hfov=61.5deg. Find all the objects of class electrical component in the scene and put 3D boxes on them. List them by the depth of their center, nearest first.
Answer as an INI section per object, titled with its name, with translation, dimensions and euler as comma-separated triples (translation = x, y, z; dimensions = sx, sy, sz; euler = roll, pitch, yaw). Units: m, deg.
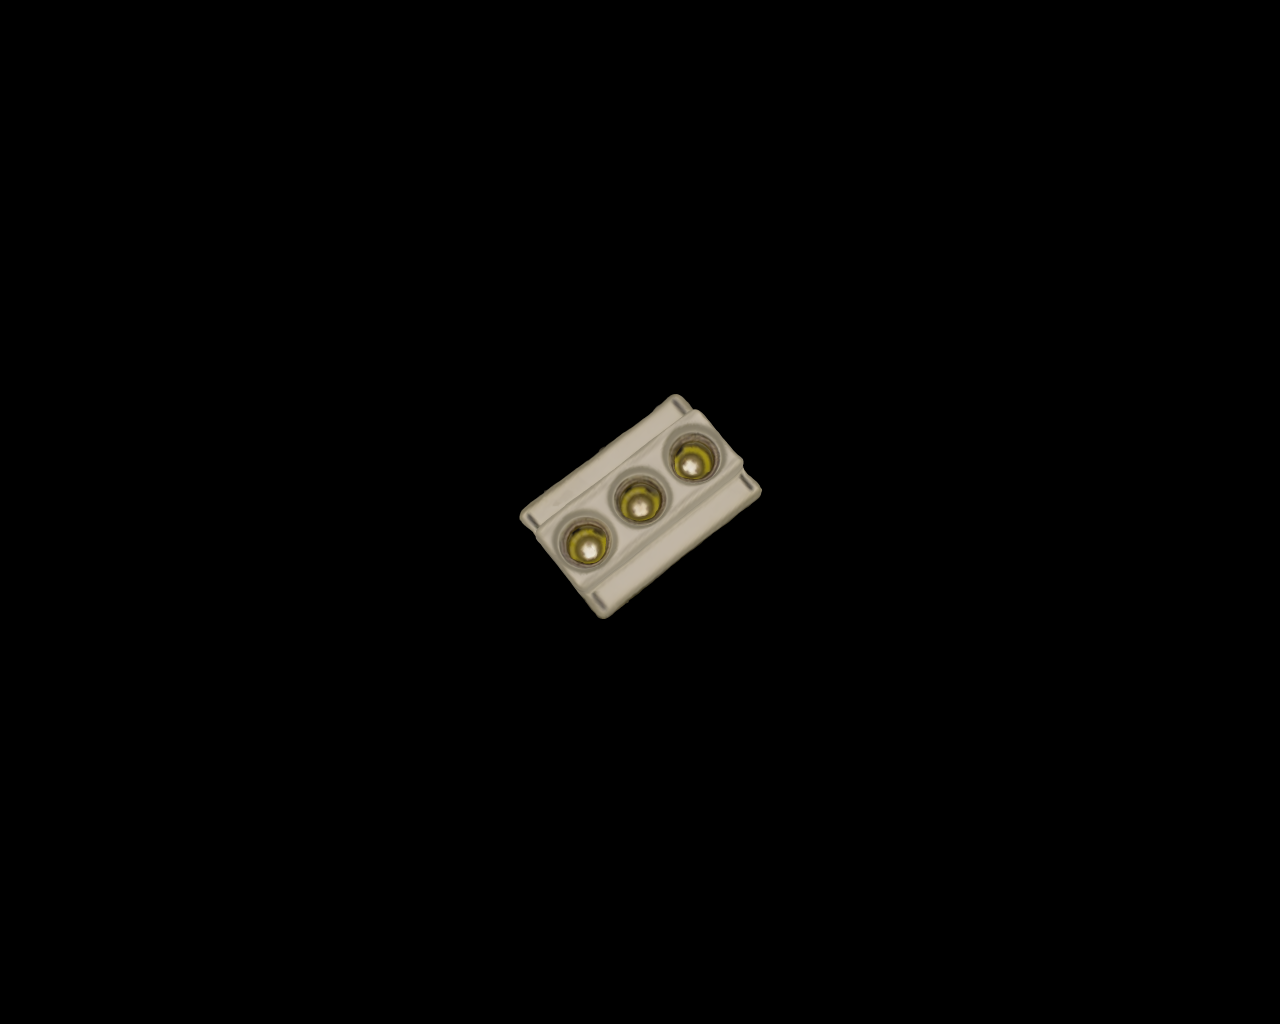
[electrical component]
translation = 0.001, -0.003, 0.650
dimensions = 0.121, 0.079, 0.063
euler = -38, -9, -7
